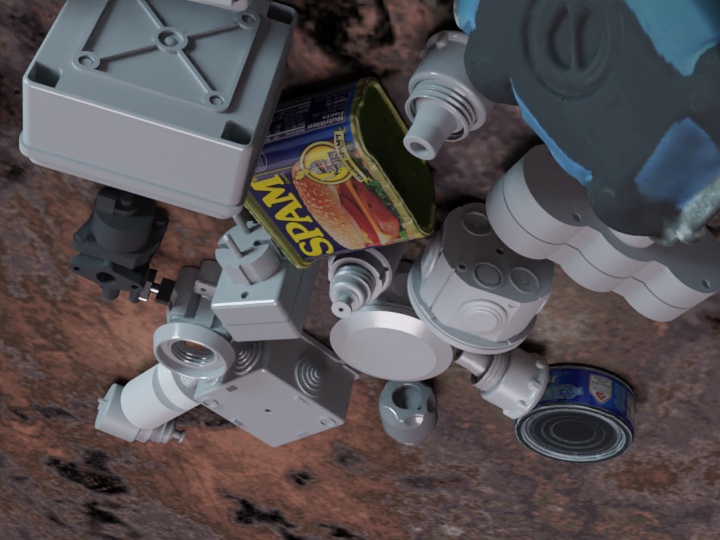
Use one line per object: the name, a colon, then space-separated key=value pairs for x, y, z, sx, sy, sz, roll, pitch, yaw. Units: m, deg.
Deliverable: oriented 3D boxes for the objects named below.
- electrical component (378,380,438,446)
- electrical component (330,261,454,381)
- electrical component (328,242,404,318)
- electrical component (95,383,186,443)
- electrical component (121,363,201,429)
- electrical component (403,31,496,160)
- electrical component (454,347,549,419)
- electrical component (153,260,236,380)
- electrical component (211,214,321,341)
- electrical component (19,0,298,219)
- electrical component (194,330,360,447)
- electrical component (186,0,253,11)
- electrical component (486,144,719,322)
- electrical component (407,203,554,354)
electrical component: x=0.037 y=0.110 z=0.808 sx=0.043 sy=0.043 sz=0.062 roll=5 pitch=144 yaw=11
electrical component: x=0.024 y=0.034 z=0.704 sx=0.080 sy=0.051 sz=0.080 roll=8 pitch=144 yaw=6
electrical component: x=0.000 y=0.000 z=0.649 sx=0.040 sy=0.078 sz=0.040 roll=10 pitch=129 yaw=13
electrical component: x=-0.183 y=0.124 z=0.895 sx=0.078 sy=0.040 sz=0.040 roll=25 pitch=142 yaw=-16
electrical component: x=-0.148 y=0.093 z=0.840 sx=0.043 sy=0.043 sz=0.081 roll=33 pitch=139 yaw=-25
electrical component: x=0.043 y=-0.083 z=0.529 sx=0.048 sy=0.062 sz=0.048 roll=26 pitch=157 yaw=12
electrical component: x=0.095 y=0.069 z=0.736 sx=0.062 sy=0.048 sz=0.048 roll=29 pitch=141 yaw=-10
electrical component: x=-0.110 y=0.039 z=0.745 sx=0.058 sy=0.057 sz=0.078 roll=18 pitch=143 yaw=-7
electrical component: x=-0.065 y=-0.004 z=0.668 sx=0.047 sy=0.065 sz=0.076 roll=-4 pitch=140 yaw=22
electrical component: x=-0.095 y=-0.092 z=0.526 sx=0.109 sy=0.108 sz=0.056 roll=16 pitch=141 yaw=-5
electrical component: x=-0.063 y=0.086 z=0.801 sx=0.100 sy=0.048 sz=0.100 roll=37 pitch=137 yaw=-29
electrical component: x=-0.071 y=-0.165 z=0.460 sx=0.062 sy=0.061 sz=0.096 roll=12 pitch=144 yaw=2
electrical component: x=0.145 y=-0.027 z=0.585 sx=0.138 sy=0.052 sz=0.073 roll=25 pitch=142 yaw=-16
electrical component: x=0.072 y=0.004 z=0.628 sx=0.080 sy=0.080 sz=0.051 roll=18 pitch=138 yaw=-7
